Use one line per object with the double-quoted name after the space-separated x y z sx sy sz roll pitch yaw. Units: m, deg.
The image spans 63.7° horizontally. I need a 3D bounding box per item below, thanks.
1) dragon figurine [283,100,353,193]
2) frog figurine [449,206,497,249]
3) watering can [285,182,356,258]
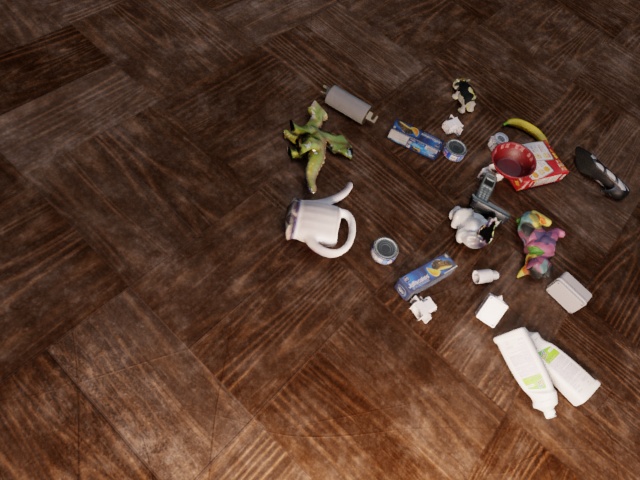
0.011 -0.325 1.788 0.243 0.119 0.418 -5 60 -25 "dragon figurine"
0.499 -0.043 1.735 0.161 0.120 0.139 21 59 45 "frog figurine"
0.005 -0.083 1.640 0.224 0.101 0.356 11 44 -4 "watering can"
